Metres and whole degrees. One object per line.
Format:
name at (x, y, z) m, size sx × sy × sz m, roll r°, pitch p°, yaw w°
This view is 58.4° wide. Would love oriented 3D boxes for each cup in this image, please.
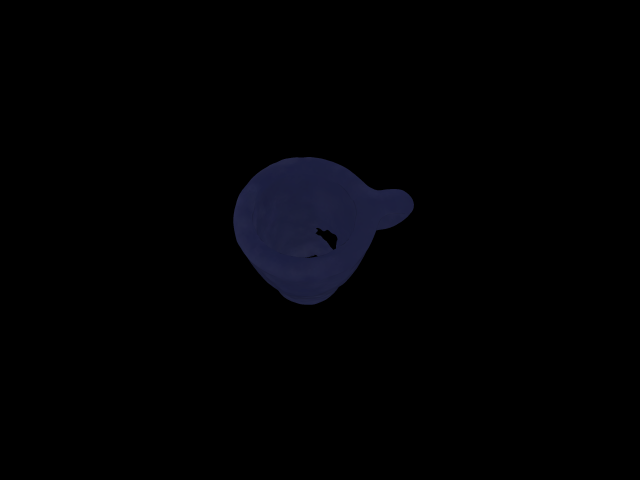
cup at (0.004, 0.001, 0.400) m, size 0.118 × 0.095 × 0.091 m, roll -11°, pitch 60°, yaw -6°
